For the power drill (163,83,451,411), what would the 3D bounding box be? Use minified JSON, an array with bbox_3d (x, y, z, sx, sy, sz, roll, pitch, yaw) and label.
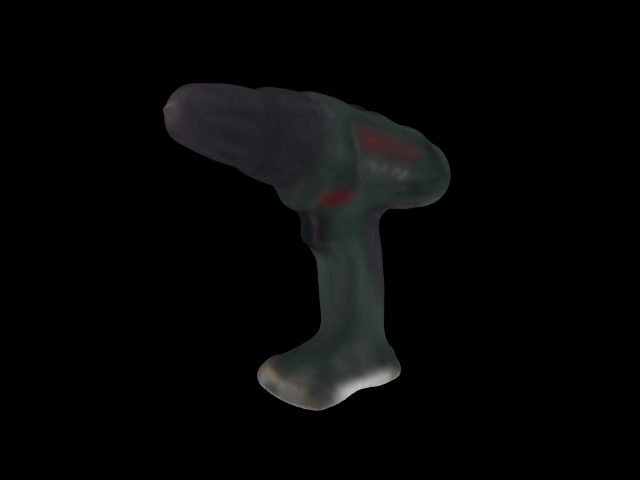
[{"bbox_3d":[0.004,0.001,0.400,0.230,0.208,0.075,-11,16,-41],"label":"power drill"}]
